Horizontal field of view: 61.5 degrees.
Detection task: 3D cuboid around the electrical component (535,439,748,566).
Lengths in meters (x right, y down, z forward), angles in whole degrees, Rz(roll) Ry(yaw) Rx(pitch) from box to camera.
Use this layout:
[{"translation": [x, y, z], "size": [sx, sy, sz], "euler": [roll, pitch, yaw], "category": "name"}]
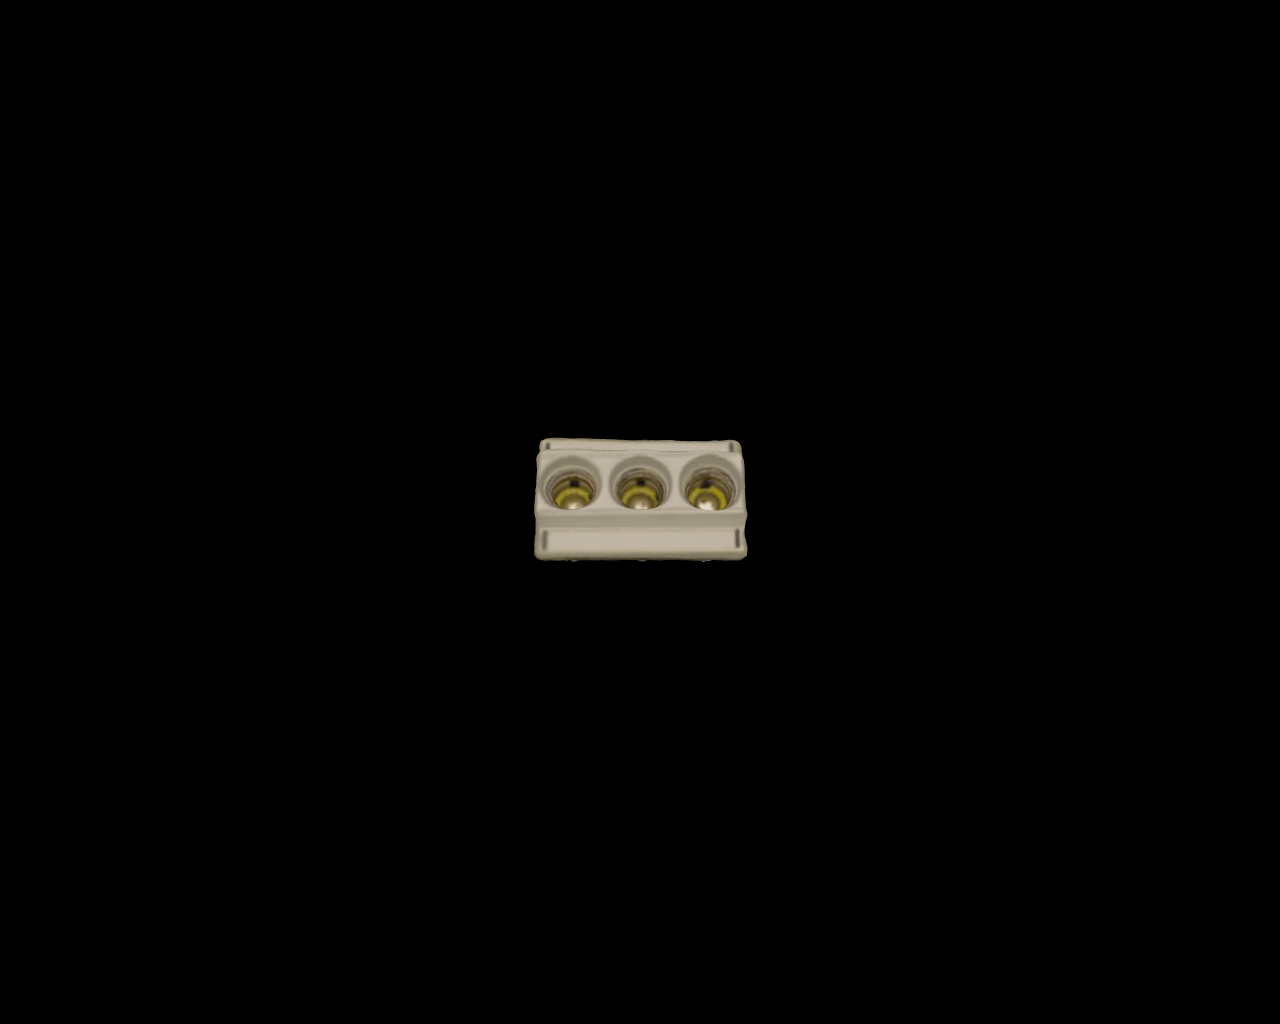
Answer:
[{"translation": [0.001, -0.003, 0.650], "size": [0.121, 0.079, 0.063], "euler": [0, -28, 0], "category": "electrical component"}]
